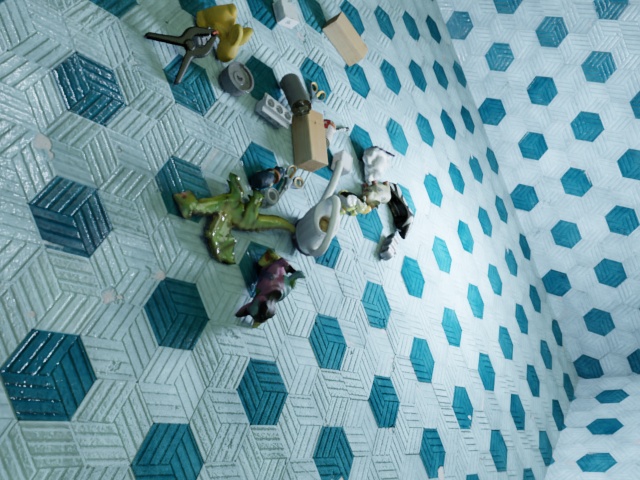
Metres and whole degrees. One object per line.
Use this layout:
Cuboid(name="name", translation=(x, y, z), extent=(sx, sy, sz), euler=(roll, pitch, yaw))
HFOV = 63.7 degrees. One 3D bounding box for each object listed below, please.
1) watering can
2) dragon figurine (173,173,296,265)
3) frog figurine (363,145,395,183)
Cuboid(name="watering can", translation=(0.005, -0.086, 1.712), extent=(0.103, 0.221, 0.356), euler=(24, 55, -21))
Cuboid(name="dragon figurine", translation=(-0.246, -0.042, 1.515), extent=(0.405, 0.122, 0.247), euler=(38, 66, -32))
Cuboid(name="frog figurine", translation=(0.230, -0.316, 2.194), extent=(0.136, 0.124, 0.159), euler=(22, 94, -53))
